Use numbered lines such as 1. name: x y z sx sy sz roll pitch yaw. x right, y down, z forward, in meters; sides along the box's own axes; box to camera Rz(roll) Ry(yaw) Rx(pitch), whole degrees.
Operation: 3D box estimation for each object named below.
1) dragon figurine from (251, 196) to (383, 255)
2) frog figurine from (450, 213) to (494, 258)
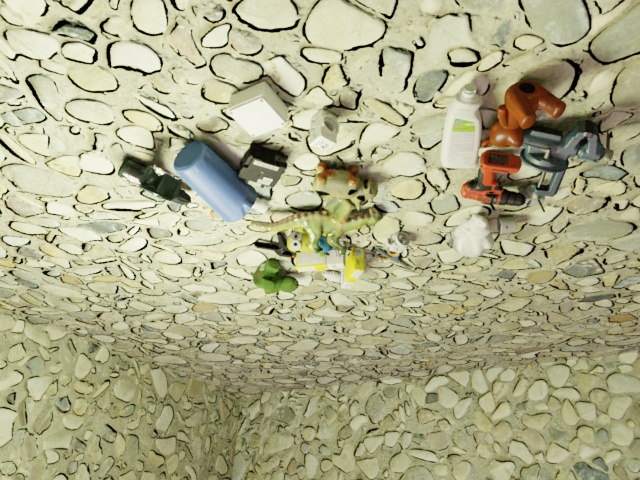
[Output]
1. dragon figurine: 0.005 -0.082 1.630 0.410 0.125 0.237 10 131 -16
2. frog figurine: 0.501 -0.013 1.663 0.137 0.125 0.157 26 159 -1
